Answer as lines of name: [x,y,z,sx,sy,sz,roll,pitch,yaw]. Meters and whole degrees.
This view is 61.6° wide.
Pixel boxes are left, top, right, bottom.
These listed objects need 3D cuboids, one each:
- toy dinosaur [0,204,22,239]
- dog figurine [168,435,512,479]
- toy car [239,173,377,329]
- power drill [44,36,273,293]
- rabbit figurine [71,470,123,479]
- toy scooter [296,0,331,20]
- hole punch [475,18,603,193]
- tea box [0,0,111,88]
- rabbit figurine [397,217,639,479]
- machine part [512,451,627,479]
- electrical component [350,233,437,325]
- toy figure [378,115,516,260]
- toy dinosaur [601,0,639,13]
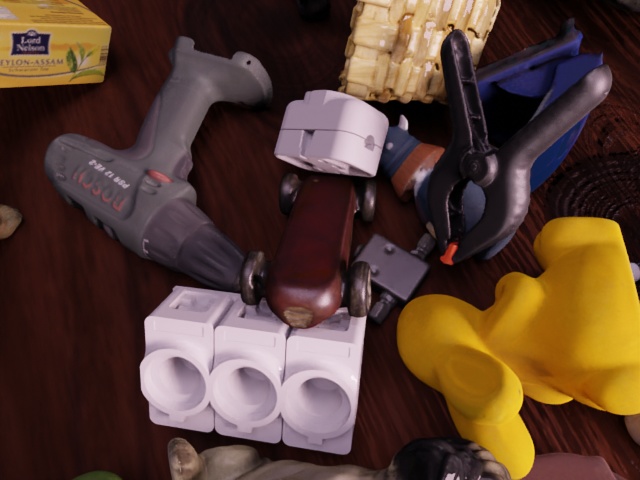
toy dinosaur: [-0.348,0.054,0.388,0.105,0.198,0.471,-4,63,6]
dog figurine: [0.008,0.171,0.345,0.191,0.172,0.121,-10,100,-18]
toy car: [-0.001,-0.001,0.429,0.089,0.053,0.202,2,29,6]
power drill: [-0.122,-0.078,0.501,0.232,0.086,0.207,22,77,16]
rabbit figurine: [-0.179,0.223,0.345,0.159,0.121,0.170,-42,54,-18]
toy scooter: [-0.032,-0.345,0.578,0.075,0.135,0.184,-19,64,-2]
hole punch: [0.181,-0.098,0.453,0.116,0.142,0.092,-25,64,8]
tea box: [-0.308,-0.201,0.524,0.098,0.068,0.169,41,36,21]
rabbit figurine: [0.135,0.080,0.383,0.173,0.121,0.162,-4,40,27]
machine part: [0.151,0.217,0.323,0.179,0.056,0.179,-7,47,8]
electrical component: [0.058,0.025,0.463,0.063,0.021,0.094,33,73,18]
toy figure: [0.100,-0.047,0.474,0.064,0.057,0.155,-35,63,-17]
toy dinosaur: [0.282,-0.297,0.498,0.404,0.131,0.192,42,97,-11]
